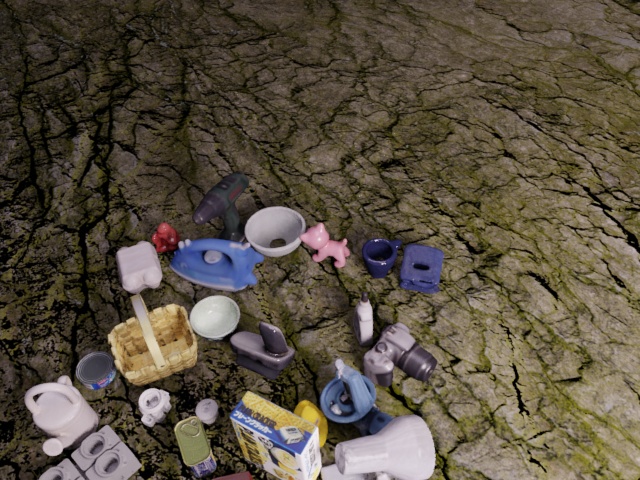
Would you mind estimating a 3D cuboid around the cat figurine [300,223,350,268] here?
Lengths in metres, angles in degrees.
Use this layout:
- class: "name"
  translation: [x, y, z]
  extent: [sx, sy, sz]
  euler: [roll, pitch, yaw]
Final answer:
- class: "cat figurine"
  translation: [0.014, 0.005, 1.535]
  extent: [0.127, 0.118, 0.067]
  euler: [11, 50, 12]

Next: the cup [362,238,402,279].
- class: "cup"
  translation: [0.164, 0.050, 1.506]
  extent: [0.118, 0.095, 0.091]
  euler: [-29, 54, -21]

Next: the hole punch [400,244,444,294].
- class: "hole punch"
  translation: [0.264, 0.075, 1.483]
  extent: [0.108, 0.091, 0.101]
  euler: [9, 50, 10]

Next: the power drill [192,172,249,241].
- class: "power drill"
  translation: [-0.258, -0.066, 1.548]
  extent: [0.075, 0.209, 0.230]
  euler: [15, 51, 15]

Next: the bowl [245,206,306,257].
- class: "bowl"
  translation: [-0.121, -0.011, 1.583]
  extent: [0.167, 0.075, 0.167]
  euler: [-1, 49, 1]

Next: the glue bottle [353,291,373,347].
- class: "glue bottle"
  translation: [0.103, 0.176, 1.346]
  extent: [0.037, 0.173, 0.078]
  euler: [-11, 49, -7]

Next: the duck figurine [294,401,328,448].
- class: "duck figurine"
  translation: [-0.024, 0.386, 1.227]
  extent: [0.077, 0.086, 0.104]
  euler: [-14, 50, -9]

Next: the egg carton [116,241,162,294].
- class: "egg carton"
  translation: [-0.482, 0.072, 1.529]
  extent: [0.107, 0.069, 0.150]
  euler: [-20, 51, -14]

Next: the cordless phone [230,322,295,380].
- class: "cordless phone"
  translation: [-0.137, 0.225, 1.306]
  extent: [0.147, 0.185, 0.094]
  euler: [15, 51, 15]

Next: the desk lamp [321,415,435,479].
- class: "desk lamp"
  translation: [0.107, 0.432, 1.098]
  extent: [0.203, 0.214, 0.117]
  euler: [-12, 50, -8]

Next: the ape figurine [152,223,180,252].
- class: "ape figurine"
  translation: [-0.426, -0.012, 1.584]
  extent: [0.077, 0.092, 0.076]
  euler: [32, 57, 27]

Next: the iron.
- class: "iron"
  translation: [-0.285, 0.043, 1.498]
  extent: [0.258, 0.141, 0.118]
  euler: [5, 49, 7]

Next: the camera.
- class: "camera"
  translation: [0.188, 0.270, 1.310]
  extent: [0.136, 0.101, 0.143]
  euler: [31, 57, 26]

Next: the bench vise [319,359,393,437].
- class: "bench vise"
  translation: [0.092, 0.329, 1.183]
  extent: [0.207, 0.220, 0.121]
  euler: [14, 51, 15]

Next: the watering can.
- class: "watering can"
  translation: [-0.542, 0.361, 1.197]
  extent: [0.101, 0.194, 0.172]
  euler: [-28, 53, -20]
